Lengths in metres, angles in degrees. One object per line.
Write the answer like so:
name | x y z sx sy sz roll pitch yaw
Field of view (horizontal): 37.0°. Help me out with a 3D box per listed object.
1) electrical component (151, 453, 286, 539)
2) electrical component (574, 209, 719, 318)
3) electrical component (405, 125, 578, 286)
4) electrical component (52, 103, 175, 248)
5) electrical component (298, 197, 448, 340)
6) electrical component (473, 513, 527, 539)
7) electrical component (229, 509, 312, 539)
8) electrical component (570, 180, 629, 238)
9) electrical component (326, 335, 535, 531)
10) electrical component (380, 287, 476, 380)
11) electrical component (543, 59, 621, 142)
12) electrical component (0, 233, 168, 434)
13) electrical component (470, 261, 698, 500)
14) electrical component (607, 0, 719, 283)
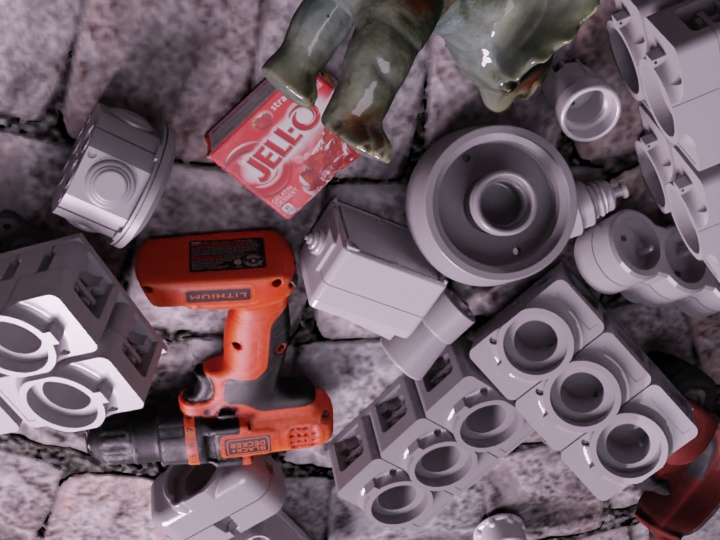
electrical component | -0.114 0.172 0.843 0.095 0.053 0.059 -30 127 10
electrical component | 0.213 0.002 0.791 0.138 0.052 0.074 14 156 -26
electrical component | 0.087 -0.042 0.691 0.108 0.060 0.108 0 91 -6
electrical component | -0.148 -0.058 0.647 0.051 0.080 0.080 25 118 -22
electrical component | 0.000 0.000 0.734 0.096 0.061 0.061 20 120 -25
electrical component | 0.130 0.250 0.953 0.048 0.062 0.048 -6 128 -8
electrical component | -0.088 0.240 0.899 0.078 0.057 0.113 -29 127 10
electrical component | 0.148 -0.044 0.749 0.078 0.040 0.040 -19 128 1
electrical component | 0.058 0.132 0.847 0.089 0.061 0.150 32 114 -31
electrical component | 0.053 0.044 0.794 0.065 0.044 0.044 -44 124 14
electrical component | 0.141 -0.111 0.693 0.040 0.046 0.040 -6 127 -8
electrical component | -0.235 0.053 0.686 0.186 0.060 0.105 -12 130 21
electrical component | 0.163 0.082 0.790 0.089 0.061 0.150 -41 93 18
electrical component | 0.216 -0.093 0.685 0.060 0.105 0.186 -22 128 5
